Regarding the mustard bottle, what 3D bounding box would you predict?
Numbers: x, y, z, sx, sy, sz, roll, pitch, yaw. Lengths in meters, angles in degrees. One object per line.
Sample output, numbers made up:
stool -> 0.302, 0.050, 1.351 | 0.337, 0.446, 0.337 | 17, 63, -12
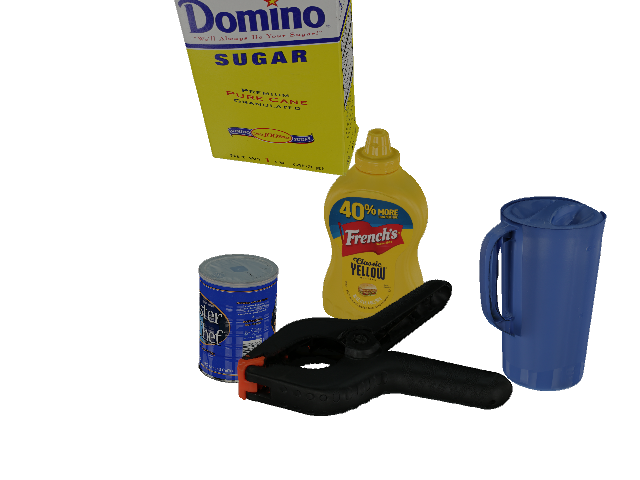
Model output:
mustard bottle -> 0.051, -0.013, 0.997 | 0.096, 0.192, 0.058 | 9, 28, 15

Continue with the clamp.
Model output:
clamp -> 0.030, 0.070, 0.703 | 0.171, 0.039, 0.120 | -1, 29, -6

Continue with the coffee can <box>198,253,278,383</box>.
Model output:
coffee can -> -0.108, 0.100, 1.391 | 0.103, 0.140, 0.103 | 2, 20, -1

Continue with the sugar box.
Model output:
sugar box -> -0.028, -0.106, 0.623 | 0.093, 0.048, 0.176 | 8, -26, 9

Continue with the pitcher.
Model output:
pitcher -> 0.290, 0.072, 1.403 | 0.149, 0.243, 0.144 | 5, 21, 16
